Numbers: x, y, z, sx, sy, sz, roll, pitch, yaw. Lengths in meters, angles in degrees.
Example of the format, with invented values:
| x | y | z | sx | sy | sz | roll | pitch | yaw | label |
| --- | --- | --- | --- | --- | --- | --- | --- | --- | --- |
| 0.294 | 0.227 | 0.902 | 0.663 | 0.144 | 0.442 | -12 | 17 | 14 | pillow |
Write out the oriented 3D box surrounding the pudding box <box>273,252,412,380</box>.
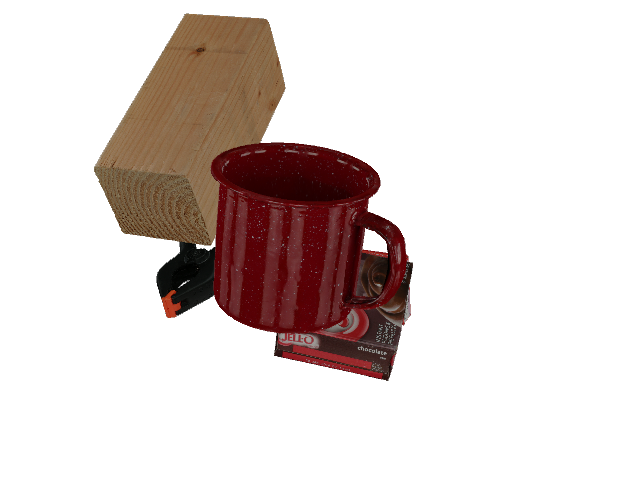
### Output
| x | y | z | sx | sy | sz | roll | pitch | yaw | label |
| --- | --- | --- | --- | --- | --- | --- | --- | --- | --- |
| 0.019 | 0.052 | 0.824 | 0.090 | 0.039 | 0.113 | 12 | 33 | 4 | pudding box |

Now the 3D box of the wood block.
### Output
| x | y | z | sx | sy | sz | roll | pitch | yaw | label |
| --- | --- | --- | --- | --- | --- | --- | --- | --- | --- |
| -0.112 | -0.105 | 0.969 | 0.091 | 0.206 | 0.090 | 8 | -39 | 18 | wood block |

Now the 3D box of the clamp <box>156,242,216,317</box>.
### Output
| x | y | z | sx | sy | sz | roll | pitch | yaw | label |
| --- | --- | --- | --- | --- | --- | --- | --- | --- | --- |
| -0.130 | 0.025 | 1.241 | 0.120 | 0.039 | 0.171 | -6 | 37 | 19 | clamp |

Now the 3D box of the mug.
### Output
| x | y | z | sx | sy | sz | roll | pitch | yaw | label |
| --- | --- | --- | --- | --- | --- | --- | --- | --- | --- |
| -0.006 | 0.002 | 0.590 | 0.117 | 0.081 | 0.093 | 17 | 26 | 23 | mug |

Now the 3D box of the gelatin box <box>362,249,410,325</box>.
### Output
| x | y | z | sx | sy | sz | roll | pitch | yaw | label |
| --- | --- | --- | --- | --- | --- | --- | --- | --- | --- |
| 0.073 | 0.057 | 1.335 | 0.073 | 0.089 | 0.030 | 9 | 31 | 24 | gelatin box |
